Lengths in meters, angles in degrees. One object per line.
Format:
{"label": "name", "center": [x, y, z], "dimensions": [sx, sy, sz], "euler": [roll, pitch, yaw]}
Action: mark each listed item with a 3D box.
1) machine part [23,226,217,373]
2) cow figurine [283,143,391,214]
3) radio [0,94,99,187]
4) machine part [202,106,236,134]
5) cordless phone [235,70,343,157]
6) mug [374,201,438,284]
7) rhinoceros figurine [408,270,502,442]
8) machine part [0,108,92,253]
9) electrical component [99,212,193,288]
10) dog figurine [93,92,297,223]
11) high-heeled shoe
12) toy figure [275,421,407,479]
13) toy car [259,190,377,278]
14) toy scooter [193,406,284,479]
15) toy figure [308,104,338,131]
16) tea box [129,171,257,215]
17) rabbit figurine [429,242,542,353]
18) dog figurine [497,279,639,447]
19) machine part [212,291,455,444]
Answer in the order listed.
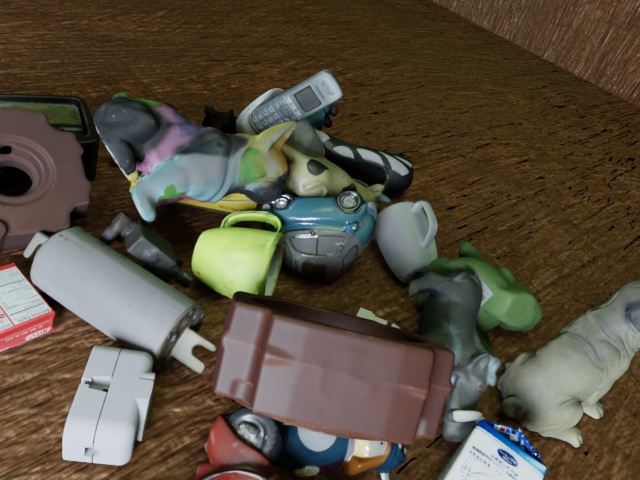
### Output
{"label": "machine part", "center": [-0.210, 0.058, 0.559], "dimensions": [0.243, 0.079, 0.079], "euler": [30, 37, 14]}
{"label": "cow figurine", "center": [0.021, -0.075, 0.812], "dimensions": [0.127, 0.085, 0.195], "euler": [41, 18, 31]}
{"label": "radio", "center": [-0.421, -0.133, 0.711], "dimensions": [0.229, 0.073, 0.131], "euler": [-10, 45, -34]}
{"label": "machine part", "center": [-0.133, -0.186, 0.920], "dimensions": [0.139, 0.084, 0.039], "euler": [20, 71, -11]}
{"label": "cordless phone", "center": [-0.024, -0.175, 0.827], "dimensions": [0.146, 0.184, 0.089], "euler": [53, 38, -25]}
{"label": "mug", "center": [0.137, 0.003, 0.782], "dimensions": [0.081, 0.109, 0.107], "euler": [9, 50, -33]}
{"label": "rhinoceros figurine", "center": [0.147, 0.128, 0.610], "dimensions": [0.112, 0.073, 0.190], "euler": [-1, 63, 17]}
{"label": "machine part", "center": [-0.355, -0.071, 0.616], "dimensions": [0.179, 0.056, 0.179], "euler": [14, 62, -28]}
{"label": "electrical component", "center": [-0.198, 0.015, 0.613], "dimensions": [0.102, 0.045, 0.078], "euler": [45, 1, -35]}
{"label": "dog figurine", "center": [-0.140, -0.116, 0.666], "dimensions": [0.219, 0.108, 0.191], "euler": [-27, 92, -16]}
{"label": "high-heeled shoe", "center": [0.053, -0.162, 0.955], "dimensions": [0.249, 0.086, 0.145], "euler": [40, 53, 2]}
{"label": "toy figure", "center": [0.016, 0.193, 0.511], "dimensions": [0.154, 0.058, 0.064], "euler": [11, 77, -14]}
{"label": "toy car", "center": [-0.001, -0.002, 0.722], "dimensions": [0.162, 0.109, 0.103], "euler": [2, 59, -6]}
{"label": "toy scooter", "center": [-0.069, 0.227, 0.406], "dimensions": [0.135, 0.075, 0.184], "euler": [-19, 57, -20]}
{"label": "toy figure", "center": [-0.055, -0.230, 1.012], "dimensions": [0.180, 0.082, 0.089], "euler": [-23, 42, -38]}
{"label": "tea box", "center": [-0.167, -0.091, 0.746], "dimensions": [0.170, 0.098, 0.068], "euler": [13, -4, -11]}
{"label": "rabbit figurine", "center": [0.224, 0.085, 0.731], "dimensions": [0.170, 0.121, 0.159], "euler": [14, 25, -40]}
{"label": "dog figurine", "center": [0.306, 0.129, 0.618], "dimensions": [0.172, 0.190, 0.121], "euler": [-20, 52, -40]}
{"label": "machine part", "center": [0.006, 0.113, 0.504], "dimensions": [0.201, 0.087, 0.201], "euler": [16, -3, -8]}
